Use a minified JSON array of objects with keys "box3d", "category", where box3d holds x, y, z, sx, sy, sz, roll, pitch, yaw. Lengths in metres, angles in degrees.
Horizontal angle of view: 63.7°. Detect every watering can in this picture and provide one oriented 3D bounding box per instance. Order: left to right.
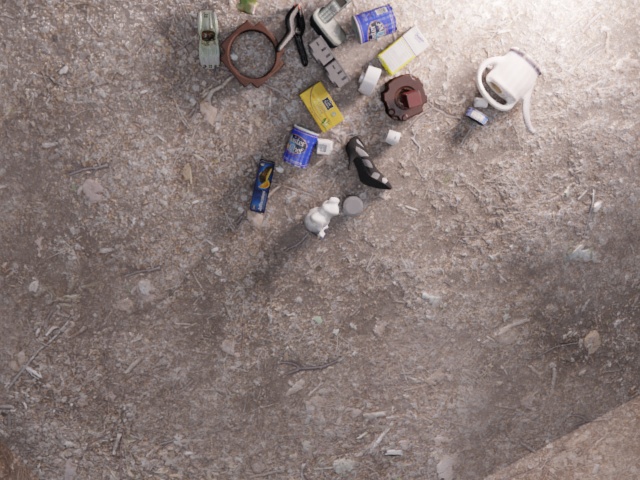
[{"box3d":[0.750,-0.578,1.956,0.345,0.105,0.223,38,99,-13],"category":"watering can"}]

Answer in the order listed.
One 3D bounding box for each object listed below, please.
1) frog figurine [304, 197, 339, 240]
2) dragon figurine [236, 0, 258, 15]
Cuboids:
[{"box3d":[0.006,-0.101,2.006,0.123,0.140,0.156,28,125,16],"category":"frog figurine"},{"box3d":[-0.312,-0.968,1.763,0.241,0.123,0.408,-29,97,13],"category":"dragon figurine"}]
